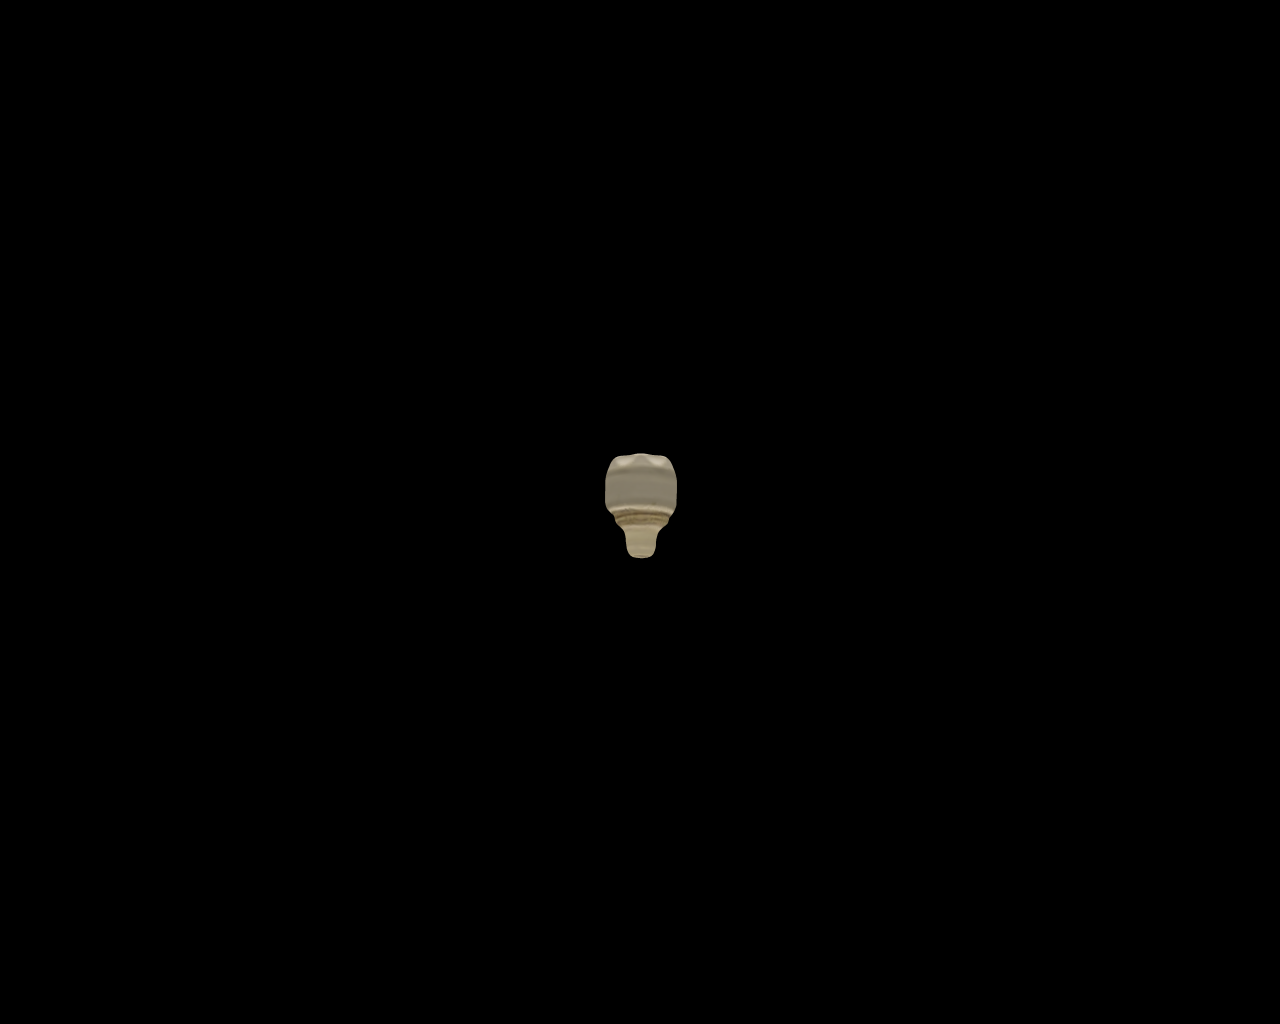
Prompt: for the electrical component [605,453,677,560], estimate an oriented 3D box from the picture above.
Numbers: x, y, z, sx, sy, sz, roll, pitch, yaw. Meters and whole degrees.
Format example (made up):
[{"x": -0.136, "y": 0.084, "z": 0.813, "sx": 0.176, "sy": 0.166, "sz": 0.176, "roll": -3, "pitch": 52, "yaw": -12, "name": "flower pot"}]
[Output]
[{"x": 0.001, "y": -0.003, "z": 0.650, "sx": 0.043, "sy": 0.062, "sz": 0.043, "roll": 0, "pitch": -11, "yaw": 0, "name": "electrical component"}]
